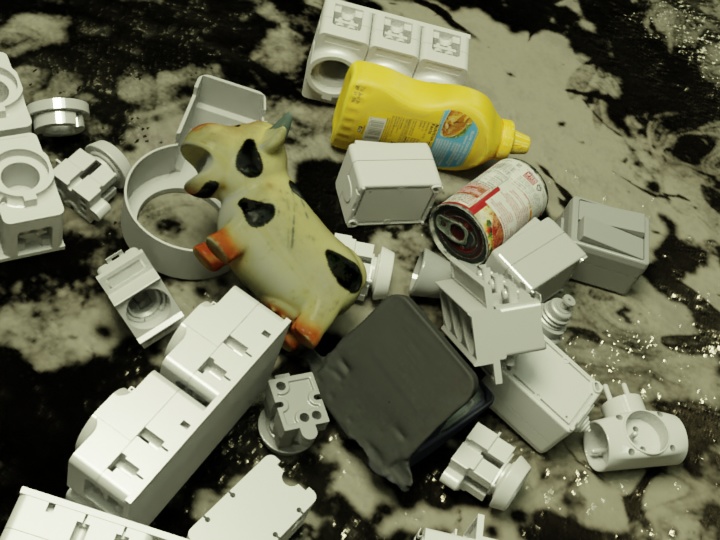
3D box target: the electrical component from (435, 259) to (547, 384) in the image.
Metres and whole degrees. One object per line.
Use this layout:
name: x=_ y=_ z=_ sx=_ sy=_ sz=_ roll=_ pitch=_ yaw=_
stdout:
electrical component: x=0.108 y=0.038 z=0.892 sx=0.063 sy=0.121 sz=0.078 roll=-9 pitch=102 yaw=-6

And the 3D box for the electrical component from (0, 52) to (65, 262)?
electrical component: x=-0.328 y=-0.097 z=0.911 sx=0.105 sy=0.060 sz=0.186 roll=-14 pitch=61 yaw=-25

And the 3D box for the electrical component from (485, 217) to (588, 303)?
electrical component: x=0.149 y=0.001 z=0.989 sx=0.096 sy=0.061 sz=0.061 roll=-30 pitch=68 yaw=-32

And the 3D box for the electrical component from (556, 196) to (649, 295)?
electrical component: x=0.226 y=-0.028 z=1.035 sx=0.096 sy=0.061 sz=0.061 roll=16 pitch=52 yaw=-6

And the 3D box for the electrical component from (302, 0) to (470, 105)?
electrical component: x=0.025 y=-0.202 z=1.078 sx=0.150 sy=0.089 sz=0.061 roll=13 pitch=53 yaw=-8

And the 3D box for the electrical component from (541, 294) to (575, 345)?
electrical component: x=0.163 y=0.049 z=0.954 sx=0.040 sy=0.078 sz=0.040 roll=19 pitch=44 yaw=-20

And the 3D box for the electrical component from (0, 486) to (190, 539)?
electrical component: x=-0.147 y=0.220 z=0.713 sx=0.186 sy=0.105 sz=0.060 roll=19 pitch=52 yaw=-4

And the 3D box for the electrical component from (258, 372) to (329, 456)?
electrical component: x=-0.054 y=0.116 z=0.848 sx=0.048 sy=0.055 sz=0.066 roll=-9 pitch=59 yaw=-23

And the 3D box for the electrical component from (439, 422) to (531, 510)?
electrical component: x=0.105 y=0.162 z=0.872 sx=0.055 sy=0.048 sz=0.066 roll=32 pitch=52 yaw=16

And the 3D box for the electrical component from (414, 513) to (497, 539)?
electrical component: x=0.071 y=0.227 z=0.816 sx=0.064 sy=0.042 sz=0.081 roll=15 pitch=52 yaw=-5

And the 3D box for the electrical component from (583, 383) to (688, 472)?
electrical component: x=0.233 y=0.133 z=0.933 sx=0.077 sy=0.044 sz=0.079 roll=-2 pitch=56 yaw=-18

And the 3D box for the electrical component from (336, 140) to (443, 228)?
electrical component: x=0.031 y=-0.083 z=1.013 sx=0.096 sy=0.061 sz=0.061 roll=-3 pitch=57 yaw=-19

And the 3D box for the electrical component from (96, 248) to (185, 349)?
electrical component: x=-0.180 y=0.018 z=0.868 sx=0.042 sy=0.081 sz=0.064 roll=-33 pitch=40 yaw=-11

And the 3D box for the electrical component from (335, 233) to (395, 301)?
electrical component: x=0.000 y=0.000 z=0.955 sx=0.055 sy=0.048 sz=0.066 roll=11 pitch=53 yaw=0

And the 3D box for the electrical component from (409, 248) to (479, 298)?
electrical component: x=0.077 y=0.010 z=0.972 sx=0.055 sy=0.045 sz=0.045 roll=19 pitch=52 yaw=-4

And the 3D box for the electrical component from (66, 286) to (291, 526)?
electrical component: x=-0.137 y=0.107 z=0.796 sx=0.060 sy=0.105 sz=0.186 roll=34 pitch=53 yaw=8

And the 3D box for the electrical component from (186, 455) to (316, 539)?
electrical component: x=-0.082 y=0.189 z=0.786 sx=0.050 sy=0.055 sz=0.089 roll=40 pitch=54 yaw=12

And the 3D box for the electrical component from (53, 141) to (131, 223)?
electrical component: x=-0.233 y=-0.080 z=0.939 sx=0.066 sy=0.048 sz=0.055 roll=36 pitch=61 yaw=9

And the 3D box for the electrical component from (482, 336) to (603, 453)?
electrical component: x=0.155 y=0.109 z=0.920 sx=0.096 sy=0.061 sz=0.062 roll=42 pitch=52 yaw=6
